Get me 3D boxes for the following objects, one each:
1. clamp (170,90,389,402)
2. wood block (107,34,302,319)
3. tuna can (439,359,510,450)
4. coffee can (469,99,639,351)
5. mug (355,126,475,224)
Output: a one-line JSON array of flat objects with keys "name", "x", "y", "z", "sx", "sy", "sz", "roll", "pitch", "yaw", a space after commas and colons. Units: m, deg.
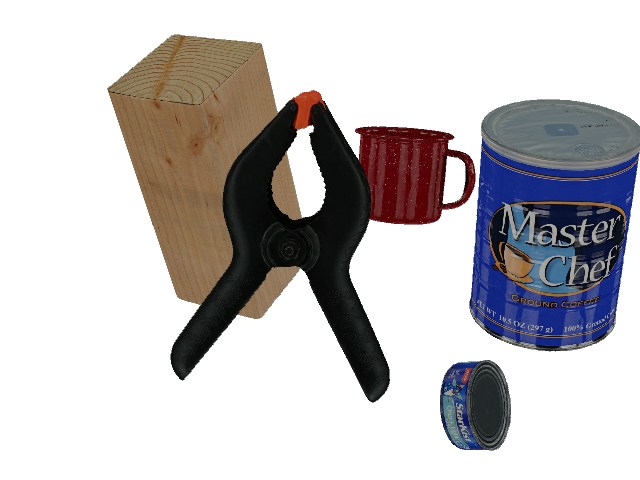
[{"name": "clamp", "x": -0.025, "y": 0.007, "z": 0.575, "sx": 0.120, "sy": 0.171, "sz": 0.039, "roll": -3, "pitch": 10, "yaw": -2}, {"name": "wood block", "x": -0.084, "y": -0.049, "z": 0.857, "sx": 0.090, "sy": 0.206, "sz": 0.090, "roll": 12, "pitch": 44, "yaw": 29}, {"name": "tuna can", "x": 0.149, "y": 0.159, "z": 1.027, "sx": 0.034, "sy": 0.086, "sz": 0.085, "roll": -8, "pitch": -5, "yaw": 35}, {"name": "coffee can", "x": 0.156, "y": -0.012, "z": 0.720, "sx": 0.103, "sy": 0.140, "sz": 0.103, "roll": -1, "pitch": 29, "yaw": 0}, {"name": "mug", "x": 0.088, "y": -0.060, "z": 1.000, "sx": 0.117, "sy": 0.081, "sz": 0.093, "roll": 7, "pitch": 12, "yaw": 18}]
